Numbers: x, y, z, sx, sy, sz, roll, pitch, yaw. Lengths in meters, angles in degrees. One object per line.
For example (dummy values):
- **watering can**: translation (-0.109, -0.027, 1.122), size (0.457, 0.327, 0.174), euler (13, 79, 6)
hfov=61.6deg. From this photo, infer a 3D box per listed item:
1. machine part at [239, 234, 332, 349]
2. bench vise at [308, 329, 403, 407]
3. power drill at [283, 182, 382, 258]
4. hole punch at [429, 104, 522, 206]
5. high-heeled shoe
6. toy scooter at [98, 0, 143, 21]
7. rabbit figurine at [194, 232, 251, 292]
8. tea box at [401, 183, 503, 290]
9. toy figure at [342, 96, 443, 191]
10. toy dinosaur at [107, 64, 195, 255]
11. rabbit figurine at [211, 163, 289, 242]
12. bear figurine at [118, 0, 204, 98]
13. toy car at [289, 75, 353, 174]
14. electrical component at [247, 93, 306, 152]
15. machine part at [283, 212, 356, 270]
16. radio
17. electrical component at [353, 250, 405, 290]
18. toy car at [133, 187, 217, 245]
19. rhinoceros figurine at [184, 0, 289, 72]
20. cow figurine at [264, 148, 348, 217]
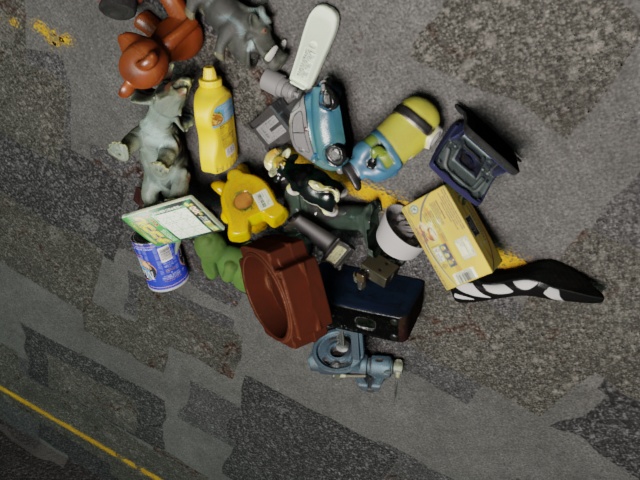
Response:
- **machine part**: translation (-0.073, 0.097, 1.038), size (0.201, 0.087, 0.201), euler (10, 116, 59)
- **bench vise**: translation (0.077, 0.248, 1.201), size (0.224, 0.129, 0.240), euler (11, 135, 20)
- **power drill**: translation (0.022, -0.020, 1.064), size (0.208, 0.086, 0.231), euler (12, 126, 28)
- **hole punch**: translation (0.241, -0.130, 0.841), size (0.142, 0.116, 0.092), euler (37, 124, -5)
- **high-heeled shoe**: translation (0.362, 0.099, 0.976), size (0.249, 0.086, 0.145), euler (24, 130, 18)
- **toy scooter**: translation (-0.319, -0.459, 0.891), size (0.184, 0.075, 0.135), euler (-11, 80, 50)
- **rabbit figurine**: translation (-0.200, 0.031, 1.180), size (0.170, 0.121, 0.159), euler (34, 155, -20)
- **tea box**: translation (0.230, -0.010, 0.938), size (0.098, 0.068, 0.169), euler (-28, 89, 38)
- **toy figure**: translation (0.115, -0.155, 0.864), size (0.180, 0.082, 0.089), euler (-34, 126, 1)
- **toy dinosaur**: translation (-0.308, -0.160, 1.072), size (0.131, 0.192, 0.404), euler (13, 143, 2)
- **rabbit figurine**: translation (-0.150, -0.065, 1.073), size (0.162, 0.122, 0.173), euler (52, 174, 11)
- **bear figurine**: translation (-0.286, -0.331, 0.900), size (0.132, 0.196, 0.120), euler (48, 133, -11)
- **toy car**: translation (-0.002, -0.190, 0.916), size (0.103, 0.109, 0.161), euler (-7, 117, 14)
- **electrical component**: translation (-0.066, -0.216, 0.976), size (0.119, 0.048, 0.074), euler (-23, 112, 38)
- **machine part**: translation (-0.002, -0.003, 1.014), size (0.139, 0.039, 0.084), euler (34, 139, 2)
- **radio**: translation (0.086, 0.123, 1.095), size (0.230, 0.131, 0.073), euler (9, 125, 20)
- **electrical component**: translation (0.112, 0.059, 1.062), size (0.078, 0.102, 0.045), euler (28, 135, 18)
- **toy car**: translation (-0.323, -0.062, 1.210), size (0.202, 0.053, 0.089), euler (28, 130, -1)
- **rhinoceros figurine**: translation (-0.133, -0.356, 0.895), size (0.112, 0.073, 0.190), euler (-38, 100, 29)
- **cow figurine**: translation (-0.033, -0.108, 0.947), size (0.167, 0.098, 0.068), euler (31, 93, 6)
